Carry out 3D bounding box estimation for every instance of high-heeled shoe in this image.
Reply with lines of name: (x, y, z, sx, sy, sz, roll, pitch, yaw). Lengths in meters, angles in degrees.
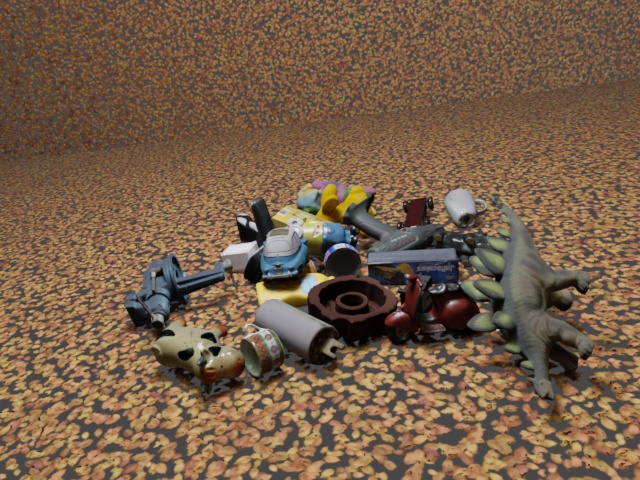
high-heeled shoe: (-0.160, -0.026, 1.513, 0.145, 0.086, 0.249, -6, 28, -2)

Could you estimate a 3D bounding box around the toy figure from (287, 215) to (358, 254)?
toy figure: (-0.003, -0.001, 1.296, 0.180, 0.089, 0.082, 4, 26, -3)

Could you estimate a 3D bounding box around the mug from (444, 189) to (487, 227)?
mug: (0.404, -0.080, 1.475, 0.110, 0.080, 0.107, 0, 34, 1)

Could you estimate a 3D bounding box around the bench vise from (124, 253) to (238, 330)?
bench vise: (-0.313, 0.102, 1.210, 0.241, 0.128, 0.224, -17, 23, -5)

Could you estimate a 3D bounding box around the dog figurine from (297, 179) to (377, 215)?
dog figurine: (0.061, -0.117, 1.623, 0.219, 0.108, 0.191, 8, 27, 26)

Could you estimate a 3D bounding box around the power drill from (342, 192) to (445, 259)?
power drill: (0.174, -0.030, 1.361, 0.232, 0.086, 0.207, -32, 64, -32)

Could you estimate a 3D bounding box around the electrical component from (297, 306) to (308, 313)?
electrical component: (-0.028, 0.160, 1.107, 0.094, 0.021, 0.063, -9, 24, -7)

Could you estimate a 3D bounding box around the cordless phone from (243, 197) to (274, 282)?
cordless phone: (-0.144, -0.004, 1.313, 0.089, 0.184, 0.146, -5, 20, 33)

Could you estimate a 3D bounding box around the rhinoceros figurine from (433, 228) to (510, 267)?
rhinoceros figurine: (0.360, 0.015, 1.274, 0.191, 0.073, 0.112, 4, 15, 30)

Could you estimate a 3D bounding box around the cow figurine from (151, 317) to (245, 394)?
cow figurine: (-0.223, 0.208, 0.979, 0.195, 0.085, 0.127, 7, 21, 26)

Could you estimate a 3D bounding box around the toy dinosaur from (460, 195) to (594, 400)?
toy dinosaur: (0.356, 0.077, 0.939, 0.199, 0.105, 0.471, 16, 41, 4)

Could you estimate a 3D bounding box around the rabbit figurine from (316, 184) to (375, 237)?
rabbit figurine: (0.058, -0.069, 1.487, 0.173, 0.162, 0.122, -22, 34, 10)

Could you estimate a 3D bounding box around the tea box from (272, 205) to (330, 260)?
tea box: (-0.037, -0.020, 1.406, 0.170, 0.068, 0.098, 24, 32, 13)

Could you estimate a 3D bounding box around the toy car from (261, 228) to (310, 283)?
toy car: (-0.085, 0.026, 1.191, 0.109, 0.102, 0.162, -6, 18, 9)

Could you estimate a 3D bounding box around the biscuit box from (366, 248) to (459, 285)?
biscuit box: (0.210, 0.061, 1.216, 0.203, 0.059, 0.063, -3, 22, 11)

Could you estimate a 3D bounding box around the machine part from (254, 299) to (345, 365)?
machine part: (-0.048, 0.171, 1.019, 0.079, 0.079, 0.244, -26, 30, -36)

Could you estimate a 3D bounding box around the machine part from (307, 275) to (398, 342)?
machine part: (0.063, 0.134, 1.071, 0.179, 0.056, 0.179, 0, 26, 0)

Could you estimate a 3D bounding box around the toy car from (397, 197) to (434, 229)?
toy car: (0.271, -0.065, 1.501, 0.089, 0.053, 0.202, -12, 24, 21)

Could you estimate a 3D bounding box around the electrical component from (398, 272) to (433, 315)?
electrical component: (0.203, 0.109, 1.093, 0.048, 0.074, 0.119, 7, 24, 32)

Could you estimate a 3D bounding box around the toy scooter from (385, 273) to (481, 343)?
toy scooter: (0.209, 0.116, 0.995, 0.184, 0.135, 0.075, -8, 21, -5)
